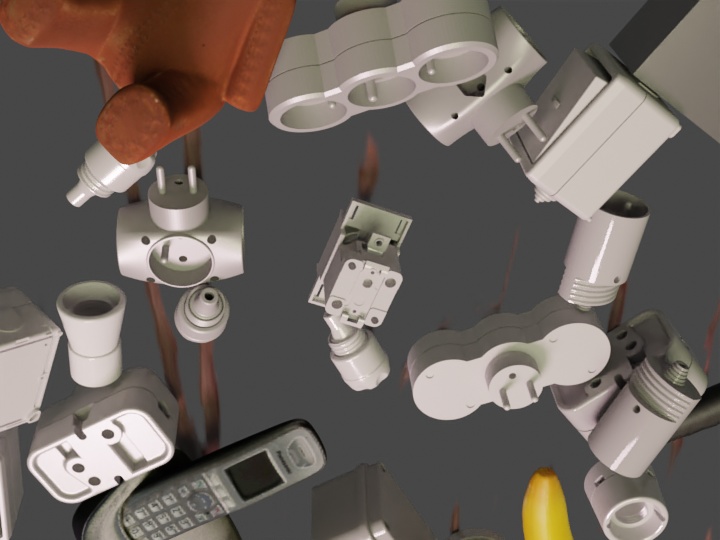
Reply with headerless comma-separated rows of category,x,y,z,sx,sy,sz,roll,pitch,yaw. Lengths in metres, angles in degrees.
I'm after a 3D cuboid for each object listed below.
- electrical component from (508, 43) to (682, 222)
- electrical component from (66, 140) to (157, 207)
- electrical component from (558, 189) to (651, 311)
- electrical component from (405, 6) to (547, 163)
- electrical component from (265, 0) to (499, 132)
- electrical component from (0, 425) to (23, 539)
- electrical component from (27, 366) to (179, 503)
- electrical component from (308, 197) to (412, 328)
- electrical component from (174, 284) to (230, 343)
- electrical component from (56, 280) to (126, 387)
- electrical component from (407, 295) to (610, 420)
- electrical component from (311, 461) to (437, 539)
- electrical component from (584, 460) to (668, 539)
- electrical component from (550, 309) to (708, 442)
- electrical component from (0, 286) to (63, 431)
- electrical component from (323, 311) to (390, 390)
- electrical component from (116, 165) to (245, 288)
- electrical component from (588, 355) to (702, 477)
electrical component,0.133,-0.081,0.654,0.061,0.061,0.096,33,113,-22
electrical component,-0.155,-0.061,0.659,0.061,0.035,0.035,-37,117,19
electrical component,0.158,-0.009,0.710,0.043,0.043,0.081,7,120,-9
electrical component,0.078,-0.100,0.635,0.077,0.043,0.079,-40,77,18
electrical component,0.006,-0.135,0.613,0.138,0.073,0.052,-16,164,21
electrical component,-0.276,0.142,0.755,0.062,0.061,0.096,2,121,-6
electrical component,-0.176,0.111,0.745,0.095,0.059,0.053,-25,120,10
electrical component,0.000,0.000,0.691,0.042,0.063,0.081,17,118,-13
electrical component,-0.102,0.025,0.700,0.035,0.035,0.061,11,160,-11
electrical component,-0.177,0.045,0.718,0.044,0.044,0.065,2,126,-6
electrical component,0.103,0.070,0.735,0.138,0.073,0.052,-17,121,5
electrical component,0.015,0.209,0.810,0.057,0.078,0.113,-25,120,13
electrical component,0.205,0.177,0.824,0.055,0.047,0.055,-2,121,-3
electrical component,0.192,0.081,0.761,0.095,0.053,0.059,-35,117,16
electrical component,-0.246,0.065,0.703,0.061,0.062,0.096,39,123,25
electrical component,-0.006,0.052,0.739,0.035,0.035,0.061,-26,117,11
electrical component,-0.112,-0.032,0.670,0.077,0.044,0.079,-1,131,-4
electrical component,0.190,0.093,0.710,0.043,0.043,0.081,21,117,-16
